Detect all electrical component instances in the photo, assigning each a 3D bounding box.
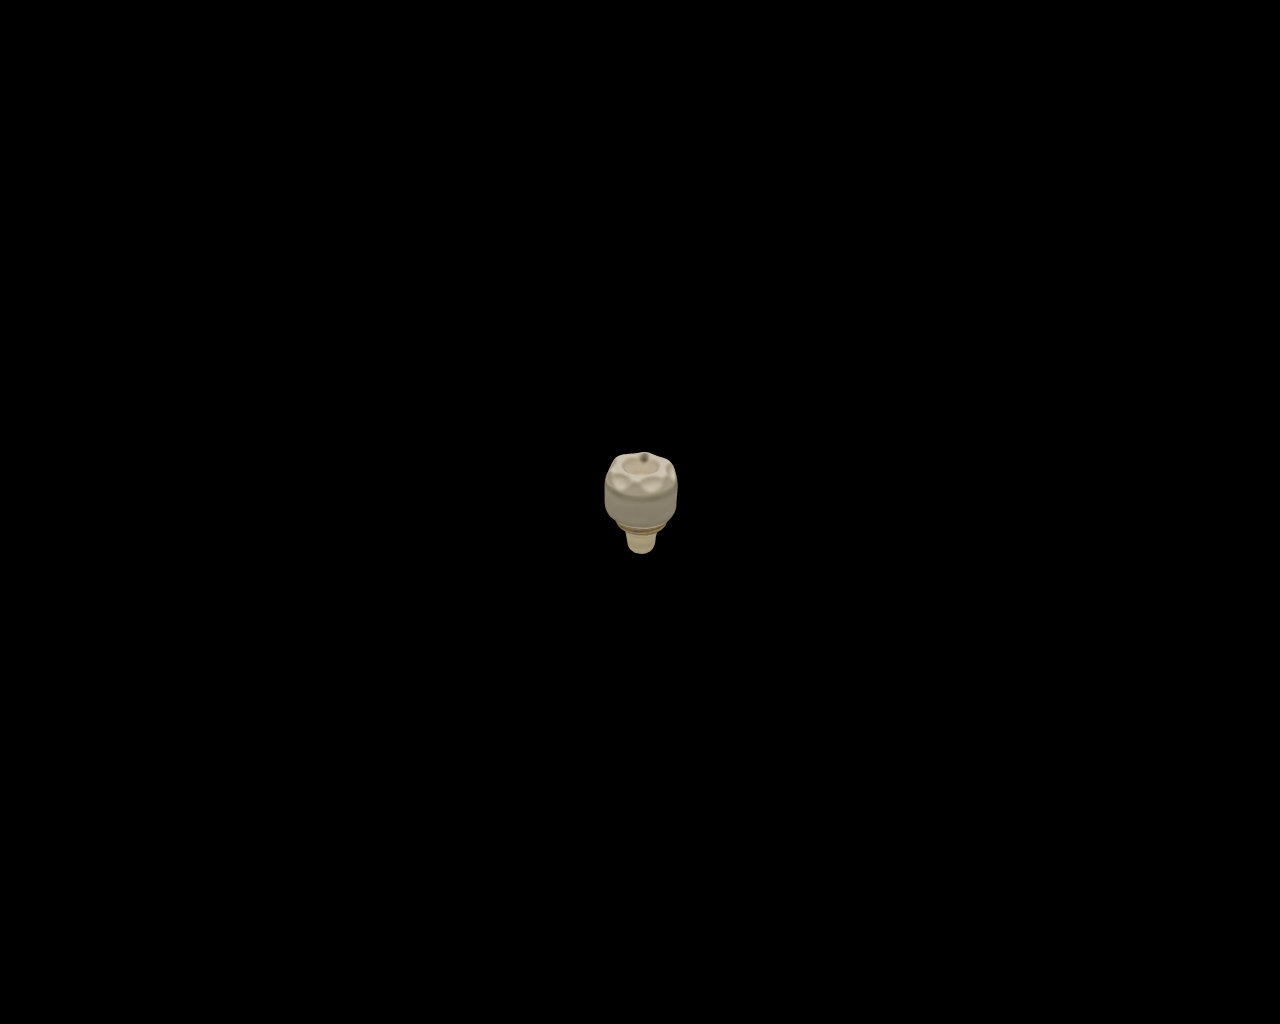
[{"bbox_3d":[0.001,-0.003,0.650,0.043,0.062,0.043,0,31,0],"label":"electrical component"}]
